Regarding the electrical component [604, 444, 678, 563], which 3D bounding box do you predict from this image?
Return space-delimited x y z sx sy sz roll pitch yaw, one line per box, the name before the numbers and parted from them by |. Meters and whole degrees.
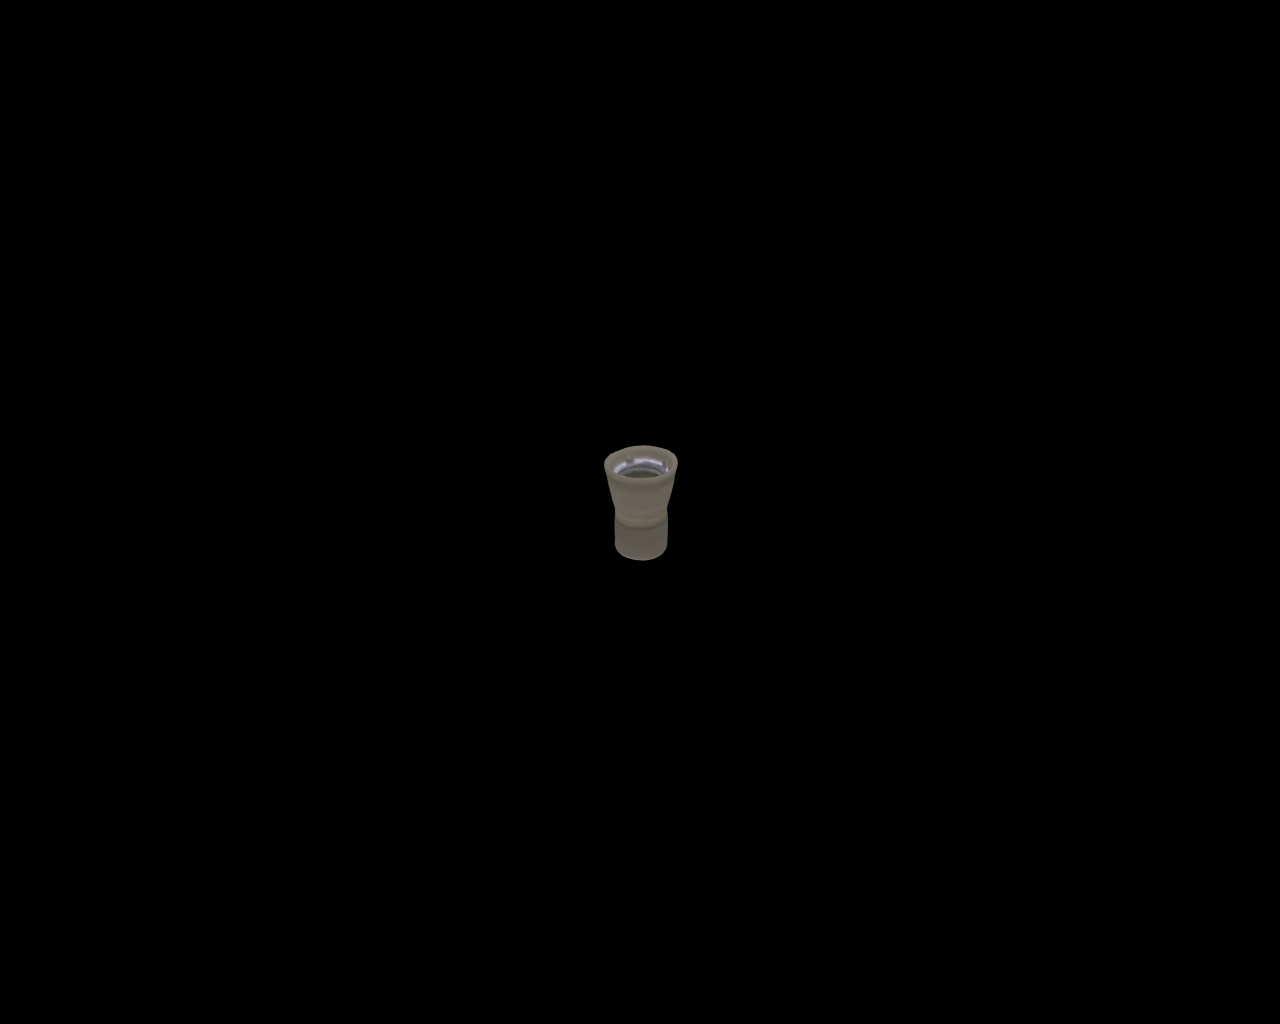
electrical component | 0.001 -0.003 0.650 0.044 0.065 0.044 0 31 0
